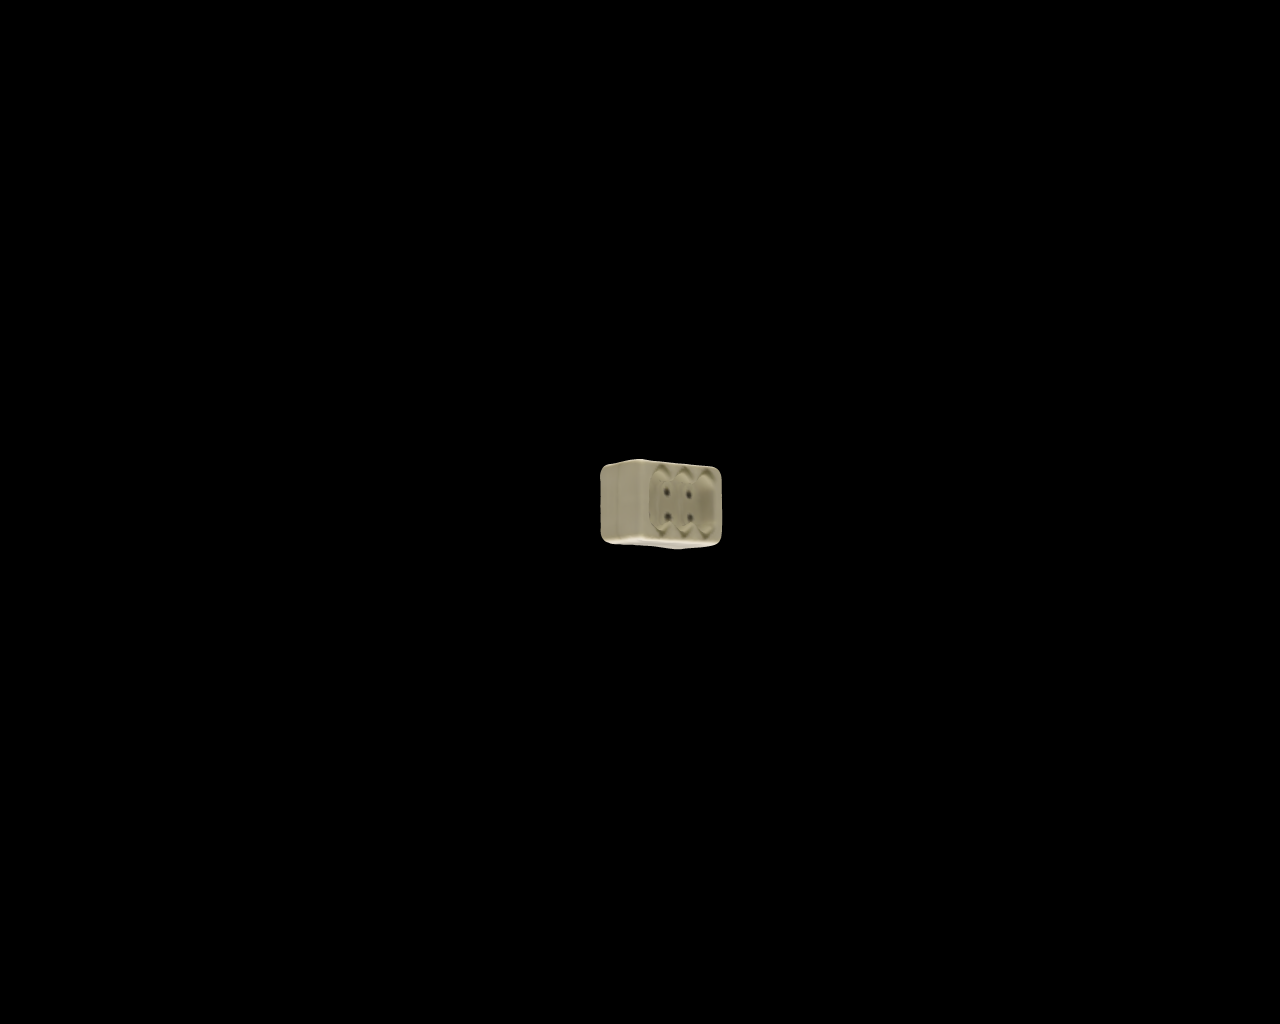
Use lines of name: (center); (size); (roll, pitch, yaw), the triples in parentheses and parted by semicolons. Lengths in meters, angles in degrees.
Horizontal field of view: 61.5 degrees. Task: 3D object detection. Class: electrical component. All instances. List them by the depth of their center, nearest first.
electrical component: (0.001, -0.003, 0.650); (0.066, 0.047, 0.076); (5, -8, -40)
